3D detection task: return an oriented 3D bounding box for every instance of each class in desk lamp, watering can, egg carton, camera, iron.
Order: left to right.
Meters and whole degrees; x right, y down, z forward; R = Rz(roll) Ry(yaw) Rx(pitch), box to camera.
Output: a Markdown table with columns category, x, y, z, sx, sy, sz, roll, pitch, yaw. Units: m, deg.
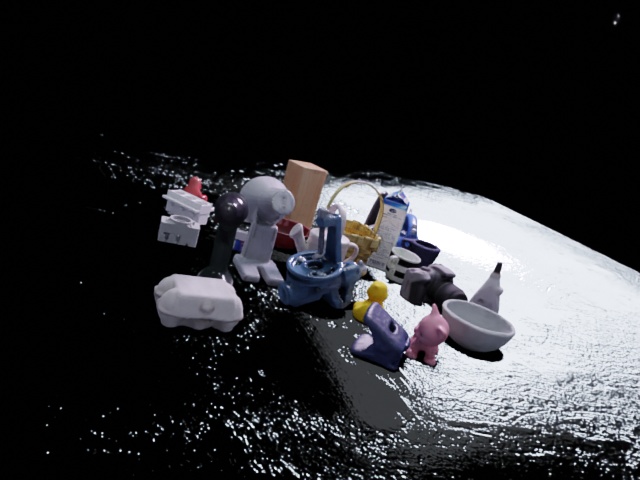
| category | x | y | z | sx | sy | sz | roll | pitch | yaw |
| --- | --- | --- | --- | --- | --- | --- | --- | --- | --- |
| egg carton | -0.212 | 0.111 | 1.002 | 0.151 | 0.069 | 0.107 | 9 | 17 | -27 |
| desk lamp | -0.123 | -0.031 | 1.317 | 0.118 | 0.213 | 0.202 | 10 | 17 | -23 |
| watering can | 0.013 | 0.006 | 1.371 | 0.173 | 0.194 | 0.100 | 2 | 21 | -43 |
| iron | 0.279 | -0.012 | 1.814 | 0.118 | 0.141 | 0.258 | 16 | 15 | -3 |
| camera | 0.299 | 0.123 | 1.444 | 0.144 | 0.101 | 0.136 | 7 | 18 | -31 |

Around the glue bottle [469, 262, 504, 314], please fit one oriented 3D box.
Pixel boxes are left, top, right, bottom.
| category | x | y | z | sx | sy | sz | roll | pitch | yaw |
| --- | --- | --- | --- | --- | --- | --- | --- | --- | --- |
| glue bottle | 0.408 | 0.133 | 1.386 | 0.078 | 0.173 | 0.037 | 22 | 16 | 19 |

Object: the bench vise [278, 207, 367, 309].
| category | x | y | z | sx | sy | sz | roll | pitch | yaw |
| --- | --- | --- | --- | --- | --- | --- | --- | --- | --- |
| bench vise | 0.015 | 0.035 | 1.225 | 0.121 | 0.220 | 0.208 | 26 | 18 | 30 |

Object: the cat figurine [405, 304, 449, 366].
| category | x | y | z | sx | sy | sz | roll | pitch | yaw |
| --- | --- | --- | --- | --- | --- | --- | --- | --- | --- |
| cat figurine | 0.218 | 0.179 | 1.130 | 0.067 | 0.118 | 0.128 | 19 | 16 | 9 |

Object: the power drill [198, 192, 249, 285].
| category | x | y | z | sx | sy | sz | roll | pitch | yaw |
| --- | --- | --- | --- | --- | --- | --- | --- | --- | --- |
| power drill | -0.191 | -0.002 | 1.153 | 0.076 | 0.208 | 0.229 | 15 | 16 | -8 |

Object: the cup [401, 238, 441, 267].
| category | x | y | z | sx | sy | sz | roll | pitch | yaw |
| --- | --- | --- | --- | --- | --- | --- | --- | --- | --- |
| cup | 0.286 | 0.051 | 1.690 | 0.117 | 0.095 | 0.092 | 20 | 16 | 10 |

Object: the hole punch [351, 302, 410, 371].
| category | x | y | z | sx | sy | sz | roll | pitch | yaw |
| --- | --- | --- | --- | --- | --- | --- | --- | --- | --- |
| hole punch | 0.123 | 0.178 | 1.083 | 0.101 | 0.091 | 0.109 | 20 | 16 | 11 |

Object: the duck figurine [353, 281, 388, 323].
| category | x | y | z | sx | sy | sz | roll | pitch | yaw |
| --- | --- | --- | --- | --- | --- | --- | --- | --- | --- |
| duck figurine | 0.118 | 0.132 | 1.248 | 0.077 | 0.086 | 0.105 | 23 | 17 | 21 |

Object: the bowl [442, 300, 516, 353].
| category | x | y | z | sx | sy | sz | roll | pitch | yaw |
| --- | --- | --- | --- | --- | --- | --- | --- | --- | --- |
| bowl | 0.340 | 0.200 | 1.267 | 0.167 | 0.075 | 0.167 | 16 | 15 | -4 |

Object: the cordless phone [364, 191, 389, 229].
| category | x | y | z | sx | sy | sz | roll | pitch | yaw |
| --- | --- | --- | --- | --- | --- | --- | --- | --- | --- |
| cordless phone | 0.155 | -0.066 | 1.784 | 0.094 | 0.185 | 0.148 | 21 | 16 | 16 |

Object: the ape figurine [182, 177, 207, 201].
| category | x | y | z | sx | sy | sz | roll | pitch | yaw |
| --- | --- | --- | --- | --- | --- | --- | --- | --- | --- |
| ape figurine | -0.366 | -0.138 | 1.659 | 0.077 | 0.092 | 0.076 | 22 | 16 | 16 |
